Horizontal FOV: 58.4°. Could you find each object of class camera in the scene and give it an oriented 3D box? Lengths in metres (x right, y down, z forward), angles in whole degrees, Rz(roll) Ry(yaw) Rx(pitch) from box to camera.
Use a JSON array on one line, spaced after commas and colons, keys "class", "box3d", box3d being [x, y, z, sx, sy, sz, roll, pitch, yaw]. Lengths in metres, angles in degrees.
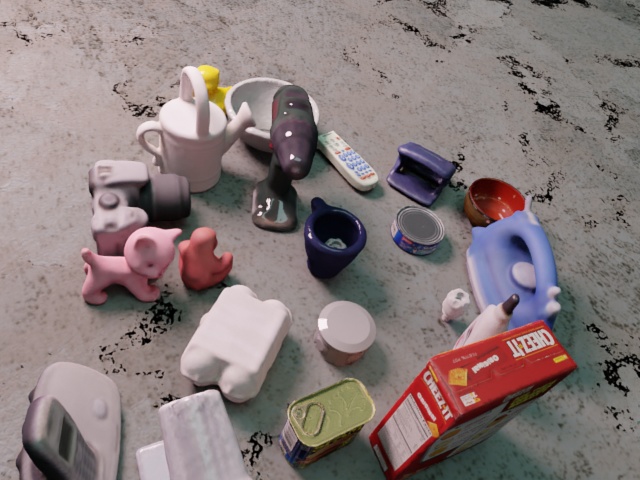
[{"class": "camera", "box3d": [-0.253, -0.053, 0.814, 0.137, 0.101, 0.143, -4, 52, -20]}]

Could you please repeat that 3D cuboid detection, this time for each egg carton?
[{"class": "egg carton", "box3d": [-0.104, 0.128, 0.729, 0.107, 0.069, 0.150, 23, 48, 3]}]

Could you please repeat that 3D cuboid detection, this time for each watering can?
[{"class": "watering can", "box3d": [-0.187, -0.176, 0.875, 0.173, 0.194, 0.100, -32, 66, -35]}]

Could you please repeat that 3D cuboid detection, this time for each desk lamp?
[{"class": "desk lamp", "box3d": [-0.108, 0.245, 0.533, 0.118, 0.213, 0.203, -12, 55, -25]}]

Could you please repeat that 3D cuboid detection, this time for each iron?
[{"class": "iron", "box3d": [0.315, 0.062, 0.868, 0.119, 0.141, 0.258, 6, 50, -13]}]

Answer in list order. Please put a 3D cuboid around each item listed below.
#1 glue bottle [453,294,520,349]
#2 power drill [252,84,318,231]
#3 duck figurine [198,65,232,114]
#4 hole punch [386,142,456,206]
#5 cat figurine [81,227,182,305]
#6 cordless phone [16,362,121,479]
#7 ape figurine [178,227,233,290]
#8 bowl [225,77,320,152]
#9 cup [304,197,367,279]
[{"class": "glue bottle", "box3d": [0.223, 0.123, 0.766, 0.037, 0.173, 0.078, 27, 48, 6]}, {"class": "power drill", "box3d": [-0.050, -0.114, 0.856, 0.076, 0.208, 0.229, 6, 50, -12]}, {"class": "duck figurine", "box3d": [-0.199, -0.271, 1.023, 0.105, 0.086, 0.077, -8, 54, -23]}, {"class": "hole punch", "box3d": [0.186, -0.134, 1.026, 0.108, 0.091, 0.101, 32, 49, 10]}, {"class": "cat figurine", "box3d": [-0.243, 0.024, 0.741, 0.128, 0.118, 0.067, -3, 52, -19]}, {"class": "cordless phone", "box3d": [-0.249, 0.176, 0.566, 0.094, 0.185, 0.147, 0, 51, -17]}, {"class": "ape figurine", "box3d": [-0.160, 0.019, 0.788, 0.077, 0.092, 0.076, 31, 49, 9]}, {"class": "bowl", "box3d": [-0.088, -0.208, 1.013, 0.167, 0.075, 0.167, 9, 49, -10]}, {"class": "cup", "box3d": [0.008, 0.003, 0.852, 0.092, 0.095, 0.117, -13, 56, -26]}]
